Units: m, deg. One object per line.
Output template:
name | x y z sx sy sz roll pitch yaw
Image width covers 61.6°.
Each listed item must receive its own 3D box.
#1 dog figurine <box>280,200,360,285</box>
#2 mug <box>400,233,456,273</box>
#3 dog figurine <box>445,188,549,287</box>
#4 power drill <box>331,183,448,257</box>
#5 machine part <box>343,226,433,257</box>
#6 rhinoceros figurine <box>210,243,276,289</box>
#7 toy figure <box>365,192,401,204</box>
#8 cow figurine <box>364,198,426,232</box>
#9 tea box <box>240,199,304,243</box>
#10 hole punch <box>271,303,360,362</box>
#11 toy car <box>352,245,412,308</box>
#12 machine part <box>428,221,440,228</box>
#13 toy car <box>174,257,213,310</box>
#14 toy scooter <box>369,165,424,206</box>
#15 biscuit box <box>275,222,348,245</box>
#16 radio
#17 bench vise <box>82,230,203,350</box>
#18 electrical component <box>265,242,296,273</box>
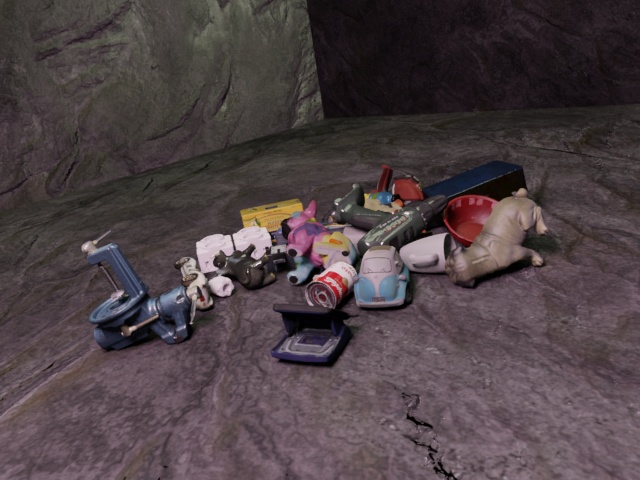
dog figurine | -0.002 -0.004 1.216 0.192 0.108 0.219 -1 34 9
mug | 0.218 0.036 1.117 0.107 0.080 0.109 -10 8 35
dog figurine | 0.333 -0.005 1.051 0.190 0.172 0.121 -11 7 -25
power drill | 0.143 -0.056 1.205 0.232 0.085 0.208 -40 50 -22
machine part | 0.142 0.000 1.254 0.243 0.079 0.079 -4 20 20
rhinoceros figurine | -0.184 0.066 1.244 0.112 0.073 0.191 -32 29 -25
toy figure | 0.147 -0.094 1.517 0.180 0.082 0.089 -6 -1 32
cow figurine | 0.163 -0.050 1.358 0.127 0.085 0.195 -20 34 -24
tea box | -0.128 -0.048 1.488 0.170 0.098 0.068 -14 19 -9
hole punch | -0.014 0.155 0.903 0.142 0.092 0.115 -3 -10 25
toy car | 0.125 0.062 1.049 0.109 0.102 0.162 -2 22 19
machine part | 0.297 -0.055 1.398 0.139 0.039 0.084 -16 28 -22
toy car | -0.280 0.094 1.192 0.056 0.073 0.202 -19 21 -16
toy scooter | 0.219 -0.152 1.553 0.184 0.135 0.075 3 -3 36
biscuit box | -0.011 -0.006 1.365 0.203 0.062 0.059 -6 18 8
radio | 0.376 -0.120 1.329 0.230 0.073 0.131 -21 20 -5
bench vise | -0.346 0.097 0.997 0.224 0.240 0.129 -22 20 15
electrical component | -0.093 0.046 1.276 0.075 0.047 0.119 -12 20 -5
